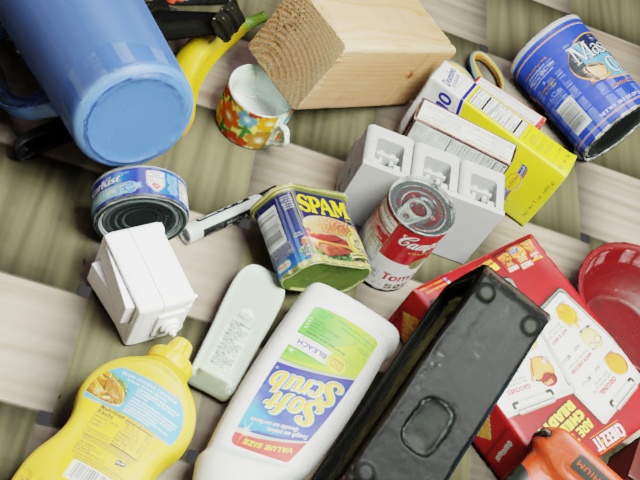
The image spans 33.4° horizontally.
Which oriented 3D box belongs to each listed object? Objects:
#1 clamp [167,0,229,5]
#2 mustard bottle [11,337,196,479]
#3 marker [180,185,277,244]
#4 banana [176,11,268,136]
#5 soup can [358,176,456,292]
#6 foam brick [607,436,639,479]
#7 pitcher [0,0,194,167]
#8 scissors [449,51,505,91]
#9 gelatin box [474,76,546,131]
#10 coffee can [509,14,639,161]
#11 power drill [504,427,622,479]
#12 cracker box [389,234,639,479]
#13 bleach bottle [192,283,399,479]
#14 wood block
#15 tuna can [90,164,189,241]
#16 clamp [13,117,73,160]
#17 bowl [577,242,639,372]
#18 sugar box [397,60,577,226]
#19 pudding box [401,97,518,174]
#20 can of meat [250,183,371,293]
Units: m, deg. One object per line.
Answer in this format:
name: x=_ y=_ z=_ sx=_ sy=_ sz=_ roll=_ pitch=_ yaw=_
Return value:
clamp: x=-0.096 y=-0.316 z=1.208 sx=0.164 sy=0.036 sz=0.209 roll=34 pitch=50 yaw=1
mustard bottle: x=-0.152 y=0.148 z=0.831 sx=0.096 sy=0.058 sz=0.191 roll=29 pitch=50 yaw=3
marker: x=-0.081 y=-0.026 z=1.016 sx=0.120 sy=0.020 sz=0.020 roll=-26 pitch=70 yaw=-36
banana: x=-0.123 y=-0.172 z=1.077 sx=0.037 sy=0.070 sz=0.197 roll=54 pitch=47 yaw=-32
soup can: x=0.077 y=-0.005 z=1.017 sx=0.068 sy=0.102 sz=0.068 roll=12 pitch=52 yaw=-17
foam brick: x=0.308 y=0.230 z=0.987 sx=0.078 sy=0.051 sz=0.053 roll=34 pitch=48 yaw=2
pitcher: x=-0.214 y=-0.172 z=0.960 sx=0.144 sy=0.149 sz=0.243 roll=-3 pitch=43 yaw=-34
scissors: x=0.192 y=-0.141 z=1.226 sx=0.096 sy=0.016 sz=0.202 roll=3 pitch=55 yaw=-21
gelatin box: x=0.192 y=-0.125 z=1.170 sx=0.089 sy=0.073 sz=0.030 roll=34 pitch=45 yaw=10
coffee can: x=0.305 y=-0.178 z=1.247 sx=0.102 sy=0.103 sz=0.140 roll=-24 pitch=69 yaw=-35
power drill: x=0.175 y=0.259 z=0.856 sx=0.184 sy=0.057 sz=0.187 roll=44 pitch=77 yaw=7
cracker box: x=0.192 y=0.117 z=1.003 sx=0.163 sy=0.072 sz=0.214 roll=-23 pitch=69 yaw=-33
bleach bottle: x=-0.027 y=0.154 z=0.884 sx=0.102 sy=0.068 sz=0.250 roll=32 pitch=52 yaw=0
wood block: x=0.038 y=-0.199 z=1.109 sx=0.205 sy=0.091 sz=0.090 roll=-11 pitch=61 yaw=-52
tuna can: x=-0.158 y=-0.029 z=0.939 sx=0.086 sy=0.086 sz=0.034 roll=5 pitch=57 yaw=-22
clamp: x=-0.195 y=-0.108 z=1.009 sx=0.120 sy=0.039 sz=0.171 roll=31 pitch=50 yaw=1
bowl: x=0.322 y=0.083 z=1.097 sx=0.162 sy=0.055 sz=0.162 roll=12 pitch=52 yaw=-17
sugar box: x=0.175 y=-0.102 z=1.140 sx=0.176 sy=0.093 sz=0.048 roll=35 pitch=47 yaw=3
pudding box: x=0.134 y=-0.085 z=1.107 sx=0.113 sy=0.090 sz=0.039 roll=25 pitch=48 yaw=-3
can of meat: x=-0.007 y=0.001 z=0.992 sx=0.101 sy=0.058 sz=0.084 roll=9 pitch=52 yaw=-47
